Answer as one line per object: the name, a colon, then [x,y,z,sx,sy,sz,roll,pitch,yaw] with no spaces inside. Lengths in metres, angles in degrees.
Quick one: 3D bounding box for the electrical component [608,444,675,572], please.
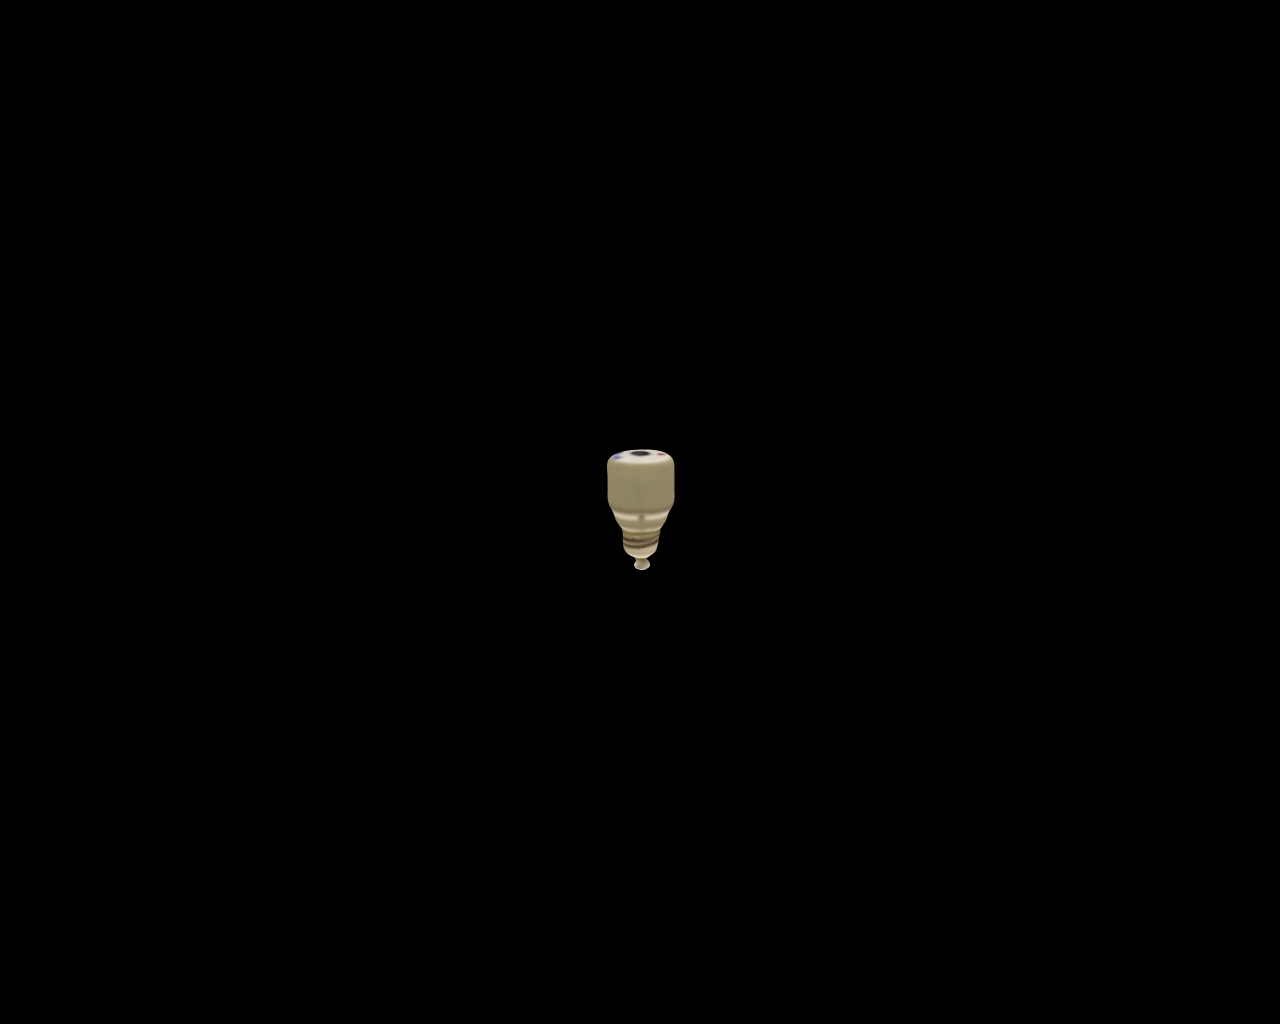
electrical component: [0.001,-0.003,0.650,0.040,0.078,0.040,0,16,0]
